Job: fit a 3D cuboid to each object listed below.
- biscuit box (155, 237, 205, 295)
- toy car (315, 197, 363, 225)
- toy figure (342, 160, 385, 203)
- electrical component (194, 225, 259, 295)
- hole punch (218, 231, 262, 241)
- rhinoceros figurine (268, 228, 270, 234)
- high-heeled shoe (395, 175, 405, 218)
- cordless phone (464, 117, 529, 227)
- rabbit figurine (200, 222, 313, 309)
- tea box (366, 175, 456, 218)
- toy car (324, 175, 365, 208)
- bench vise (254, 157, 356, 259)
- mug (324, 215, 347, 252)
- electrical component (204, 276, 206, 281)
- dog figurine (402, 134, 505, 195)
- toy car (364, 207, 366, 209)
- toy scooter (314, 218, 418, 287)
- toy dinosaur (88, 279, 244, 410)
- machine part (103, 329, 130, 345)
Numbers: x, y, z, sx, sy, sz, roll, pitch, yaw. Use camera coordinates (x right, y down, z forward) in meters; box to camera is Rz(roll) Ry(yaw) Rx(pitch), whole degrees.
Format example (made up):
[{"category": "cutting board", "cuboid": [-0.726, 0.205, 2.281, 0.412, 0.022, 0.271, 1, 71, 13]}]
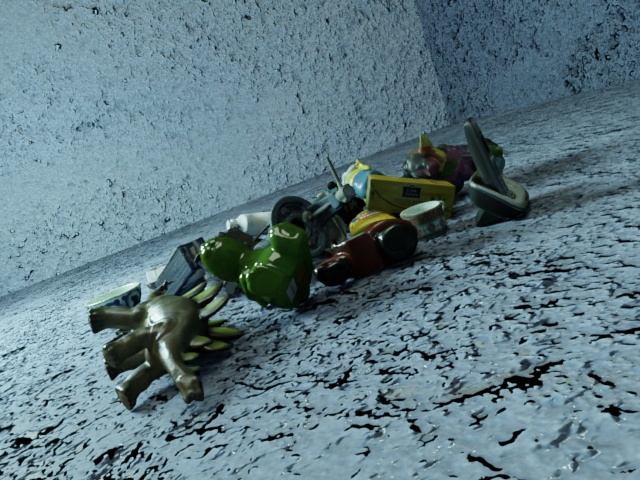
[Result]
[{"category": "biscuit box", "cuboid": [-0.283, 0.068, 1.111, 0.059, 0.063, 0.202, -27, -9, -39]}, {"category": "toy car", "cuboid": [0.056, -0.068, 1.199, 0.089, 0.053, 0.202, 0, -12, 27]}, {"category": "toy figure", "cuboid": [0.110, -0.127, 1.264, 0.082, 0.089, 0.180, -45, 25, -7]}, {"category": "electrical component", "cuboid": [-0.151, 0.042, 1.023, 0.115, 0.134, 0.058, -38, -17, -54]}, {"category": "hole punch", "cuboid": [-0.186, 0.032, 1.285, 0.116, 0.092, 0.142, 7, 0, -17]}, {"category": "rhinoceros figurine", "cuboid": [-0.088, 0.004, 1.149, 0.073, 0.112, 0.190, 22, -4, -2]}, {"category": "high-heeled shoe", "cuboid": [0.237, -0.130, 1.254, 0.249, 0.086, 0.145, -42, -1, -21]}, {"category": "cordless phone", "cuboid": [0.290, -0.127, 0.934, 0.089, 0.184, 0.146, -19, 10, 29]}, {"category": "rabbit figurine", "cuboid": [-0.100, 0.037, 0.847, 0.170, 0.121, 0.159, 14, -19, 20]}, {"category": "tea box", "cuboid": [0.181, -0.091, 1.095, 0.170, 0.068, 0.098, 4, 13, 1]}, {"category": "toy car", "cuboid": [0.058, -0.097, 1.391, 0.103, 0.109, 0.162, -57, -1, 28]}, {"category": "bench vise", "cuboid": [-0.009, -0.042, 0.965, 0.223, 0.129, 0.240, -29, -4, -42]}, {"category": "mug", "cuboid": [-0.002, -0.003, 1.149, 0.109, 0.081, 0.107, -59, 11, -9]}, {"category": "electrical component", "cuboid": [-0.222, 0.063, 1.179, 0.048, 0.074, 0.119, -24, 14, -30]}, {"category": "dog figurine", "cuboid": [0.288, -0.173, 1.170, 0.192, 0.108, 0.219, -17, -14, 30]}, {"category": "toy car", "cuboid": [0.064, -0.100, 1.482, 0.202, 0.073, 0.056, -19, 10, 2]}, {"category": "toy scooter", "cuboid": [0.070, 0.017, 0.902, 0.184, 0.075, 0.135, -25, 10, -7]}, {"category": "toy dinosaur", "cuboid": [-0.231, 0.129, 0.803, 0.198, 0.105, 0.472, -16, 17, -25]}, {"category": "machine part", "cuboid": [-0.329, 0.163, 0.945, 0.084, 0.039, 0.139, -23, 10, 2]}]
